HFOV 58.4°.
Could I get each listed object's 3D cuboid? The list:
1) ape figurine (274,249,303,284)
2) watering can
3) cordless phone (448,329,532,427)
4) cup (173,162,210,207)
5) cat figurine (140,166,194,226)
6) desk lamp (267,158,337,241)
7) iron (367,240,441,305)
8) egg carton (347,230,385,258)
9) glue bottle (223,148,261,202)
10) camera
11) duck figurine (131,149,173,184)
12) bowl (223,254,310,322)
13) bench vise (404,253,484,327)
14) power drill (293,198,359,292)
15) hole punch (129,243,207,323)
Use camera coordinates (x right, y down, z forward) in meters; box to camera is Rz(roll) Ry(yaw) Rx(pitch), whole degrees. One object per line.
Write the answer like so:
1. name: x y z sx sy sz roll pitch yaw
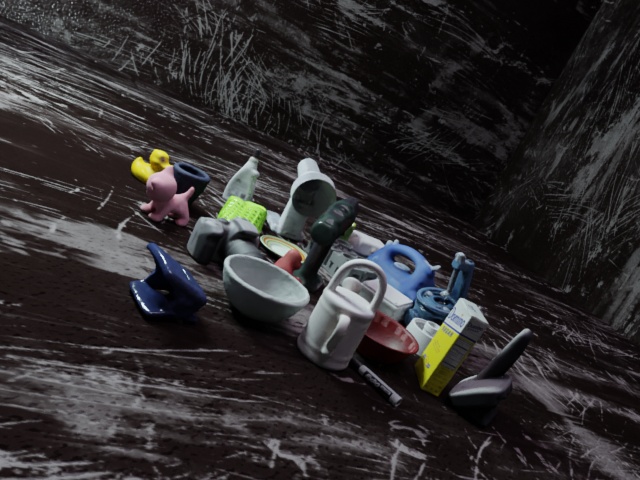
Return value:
1. ape figurine: -0.066 0.062 1.192 0.076 0.092 0.077 21 16 -24
2. watering can: 0.044 0.117 0.999 0.101 0.194 0.172 21 16 -23
3. cordless phone: 0.333 0.248 1.090 0.094 0.185 0.148 33 15 20
4. cup: -0.326 -0.131 1.381 0.092 0.095 0.117 19 17 -31
5. cat figurine: -0.325 -0.099 1.228 0.128 0.117 0.067 10 23 -50
6. desk lamp: -0.053 -0.109 1.557 0.118 0.213 0.202 21 16 -24
7. iron: 0.218 0.074 1.562 0.119 0.141 0.257 14 20 -43
8. egg carton: 0.138 0.029 1.715 0.151 0.069 0.107 21 16 -23
9. glue bottle: -0.204 -0.176 1.595 0.078 0.173 0.037 30 15 8
10. camera: -0.171 0.015 1.148 0.144 0.101 0.136 16 18 -37
11. duck figurine: -0.413 -0.185 1.428 0.104 0.086 0.078 30 15 8
12. bowl: -0.108 0.098 1.029 0.167 0.074 0.167 26 15 -7
13. bench vise: 0.320 0.135 1.381 0.208 0.219 0.121 11 22 -48
14. power drill: 0.012 0.005 1.297 0.075 0.208 0.230 29 15 7
15. hole punch: -0.229 0.065 0.895 0.101 0.091 0.108 14 20 -42
